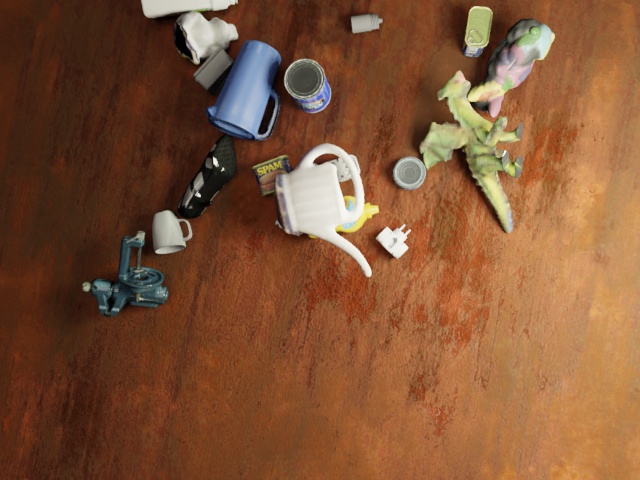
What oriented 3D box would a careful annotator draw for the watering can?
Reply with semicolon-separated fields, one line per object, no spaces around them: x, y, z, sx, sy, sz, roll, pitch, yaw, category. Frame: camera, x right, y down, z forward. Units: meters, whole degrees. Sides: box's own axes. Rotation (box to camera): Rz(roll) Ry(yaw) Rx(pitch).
0.004;-0.064;1.279;0.224;0.349;0.103;-11;-6;7;watering can

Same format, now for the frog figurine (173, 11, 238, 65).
-0.313;-0.561;1.408;0.162;0.136;0.122;-38;15;-29;frog figurine

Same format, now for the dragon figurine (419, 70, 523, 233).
0.368;-0.212;1.289;0.244;0.403;0.124;12;31;36;dragon figurine
